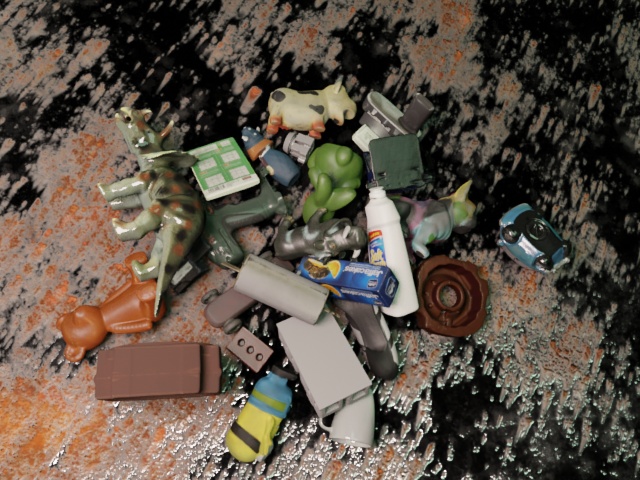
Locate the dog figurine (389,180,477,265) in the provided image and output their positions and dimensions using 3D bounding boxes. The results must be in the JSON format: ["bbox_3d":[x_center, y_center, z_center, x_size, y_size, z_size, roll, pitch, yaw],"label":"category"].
[{"bbox_3d":[0.231,-0.061,1.148,0.191,0.108,0.219,43,68,6],"label":"dog figurine"}]

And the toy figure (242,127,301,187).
[{"bbox_3d":[-0.111,-0.177,1.138,0.154,0.064,0.058,43,109,8],"label":"toy figure"}]

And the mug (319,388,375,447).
[{"bbox_3d":[0.055,0.331,1.028,0.110,0.080,0.107,15,62,-1],"label":"mug"}]

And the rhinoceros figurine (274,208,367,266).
[{"bbox_3d":[-0.002,-0.003,1.041,0.190,0.073,0.112,-7,37,23],"label":"rhinoceros figurine"}]

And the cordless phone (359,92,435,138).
[{"bbox_3d":[0.166,-0.280,1.151,0.146,0.184,0.089,44,77,3],"label":"cordless phone"}]

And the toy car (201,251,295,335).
[{"bbox_3d":[-0.139,0.101,1.059,0.202,0.053,0.089,-37,77,-26],"label":"toy car"}]

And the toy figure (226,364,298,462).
[{"bbox_3d":[-0.107,0.320,0.997,0.089,0.082,0.180,19,79,15],"label":"toy figure"}]

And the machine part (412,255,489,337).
[{"bbox_3d":[0.268,0.120,1.130,0.179,0.056,0.179,3,76,-11],"label":"machine part"}]

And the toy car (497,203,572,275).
[{"bbox_3d":[0.457,0.008,1.168,0.109,0.103,0.162,-34,73,-20],"label":"toy car"}]

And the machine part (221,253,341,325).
[{"bbox_3d":[-0.072,0.092,1.009,0.243,0.079,0.079,24,73,-3],"label":"machine part"}]

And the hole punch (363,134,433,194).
[{"bbox_3d":[0.154,-0.155,1.136,0.142,0.092,0.115,-8,87,-8],"label":"hole punch"}]

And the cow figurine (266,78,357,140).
[{"bbox_3d":[-0.016,-0.291,1.176,0.195,0.085,0.127,3,81,-9],"label":"cow figurine"}]

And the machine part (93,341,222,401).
[{"bbox_3d":[-0.270,0.228,0.926,0.201,0.201,0.087,0,74,-10],"label":"machine part"}]

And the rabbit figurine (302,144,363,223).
[{"bbox_3d":[0.026,-0.102,1.109,0.121,0.159,0.170,23,87,-14],"label":"rabbit figurine"}]

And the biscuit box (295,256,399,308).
[{"bbox_3d":[0.048,0.077,1.032,0.203,0.062,0.059,5,55,36],"label":"biscuit box"}]

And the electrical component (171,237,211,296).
[{"bbox_3d":[-0.255,0.041,1.035,0.075,0.048,0.119,44,99,4],"label":"electrical component"}]

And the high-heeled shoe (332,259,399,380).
[{"bbox_3d":[0.100,0.160,1.094,0.086,0.145,0.249,-27,51,20],"label":"high-heeled shoe"}]

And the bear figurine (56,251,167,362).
[{"bbox_3d":[-0.386,0.124,0.977,0.196,0.131,0.120,-19,52,-18],"label":"bear figurine"}]

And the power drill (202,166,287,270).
[{"bbox_3d":[-0.186,-0.070,1.084,0.207,0.086,0.232,-28,74,-20],"label":"power drill"}]

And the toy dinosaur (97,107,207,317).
[{"bbox_3d":[-0.277,-0.058,0.972,0.192,0.131,0.405,-26,65,-12],"label":"toy dinosaur"}]
